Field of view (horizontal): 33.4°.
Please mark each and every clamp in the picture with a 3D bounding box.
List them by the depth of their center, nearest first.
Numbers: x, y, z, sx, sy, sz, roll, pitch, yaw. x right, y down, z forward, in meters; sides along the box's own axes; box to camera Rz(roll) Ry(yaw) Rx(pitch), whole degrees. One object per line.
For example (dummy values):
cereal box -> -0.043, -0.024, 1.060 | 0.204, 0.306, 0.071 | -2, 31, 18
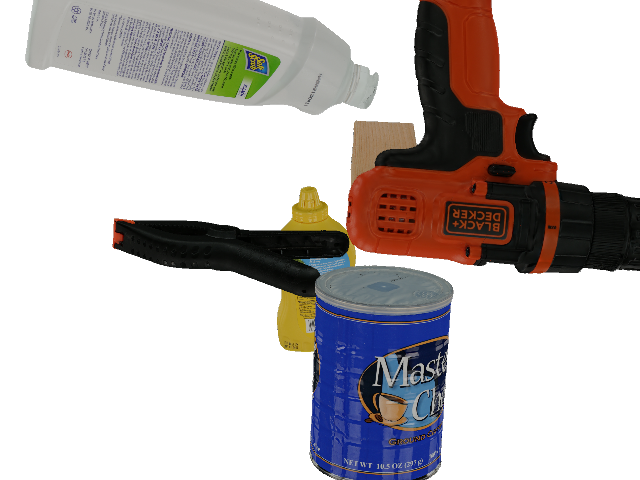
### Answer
clamp -> -0.081, 0.009, 0.925 | 0.210, 0.036, 0.164 | 6, 12, 2

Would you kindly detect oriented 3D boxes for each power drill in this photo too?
power drill -> 0.112, -0.076, 0.581 | 0.184, 0.187, 0.057 | 4, 1, -4

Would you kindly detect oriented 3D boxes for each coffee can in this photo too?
coffee can -> 0.045, 0.100, 0.807 | 0.103, 0.140, 0.103 | 2, 15, -1

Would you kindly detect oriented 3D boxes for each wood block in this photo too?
wood block -> 0.090, -0.088, 1.509 | 0.091, 0.090, 0.206 | 3, 29, -1

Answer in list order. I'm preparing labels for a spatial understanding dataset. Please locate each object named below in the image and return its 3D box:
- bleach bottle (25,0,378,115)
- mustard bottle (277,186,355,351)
bleach bottle -> -0.082, -0.141, 0.784 | 0.250, 0.068, 0.103 | 15, -34, -12
mustard bottle -> -0.007, 0.031, 1.220 | 0.096, 0.192, 0.058 | -5, 23, -3
